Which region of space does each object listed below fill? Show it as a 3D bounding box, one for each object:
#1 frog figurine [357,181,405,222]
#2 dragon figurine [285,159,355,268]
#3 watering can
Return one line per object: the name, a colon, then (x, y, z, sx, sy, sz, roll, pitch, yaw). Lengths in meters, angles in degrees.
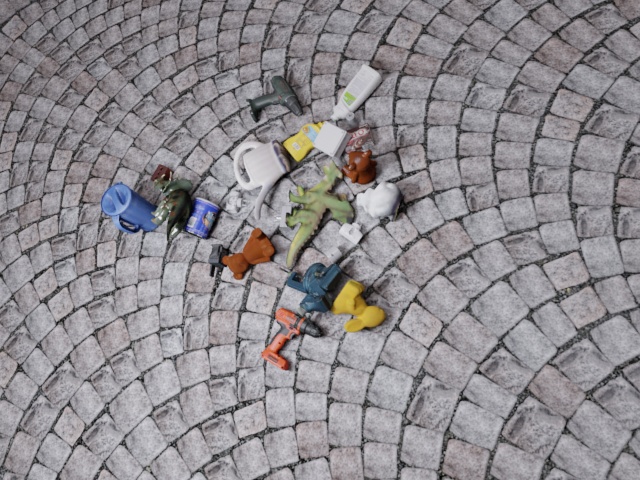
frog figurine: (0.209, -0.146, 1.832, 0.160, 0.123, 0.137, 20, 97, 11)
dragon figurine: (0.006, -0.095, 1.891, 0.243, 0.121, 0.414, 2, 80, 9)
watering can: (-0.213, -0.257, 2.006, 0.224, 0.102, 0.354, -25, 64, 6)
